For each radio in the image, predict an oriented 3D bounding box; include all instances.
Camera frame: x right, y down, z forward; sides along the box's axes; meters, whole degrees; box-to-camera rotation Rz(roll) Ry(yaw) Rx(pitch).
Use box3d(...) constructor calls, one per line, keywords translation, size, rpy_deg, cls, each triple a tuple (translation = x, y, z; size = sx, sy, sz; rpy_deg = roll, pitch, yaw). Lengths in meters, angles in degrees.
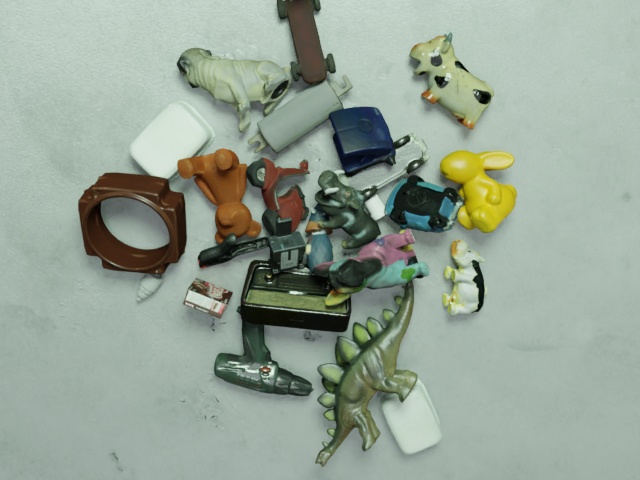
box3d(translation=(-0.048, 0.118, 1.151), size=(0.230, 0.131, 0.073), rpy_deg=(7, 137, -2), cls="radio")

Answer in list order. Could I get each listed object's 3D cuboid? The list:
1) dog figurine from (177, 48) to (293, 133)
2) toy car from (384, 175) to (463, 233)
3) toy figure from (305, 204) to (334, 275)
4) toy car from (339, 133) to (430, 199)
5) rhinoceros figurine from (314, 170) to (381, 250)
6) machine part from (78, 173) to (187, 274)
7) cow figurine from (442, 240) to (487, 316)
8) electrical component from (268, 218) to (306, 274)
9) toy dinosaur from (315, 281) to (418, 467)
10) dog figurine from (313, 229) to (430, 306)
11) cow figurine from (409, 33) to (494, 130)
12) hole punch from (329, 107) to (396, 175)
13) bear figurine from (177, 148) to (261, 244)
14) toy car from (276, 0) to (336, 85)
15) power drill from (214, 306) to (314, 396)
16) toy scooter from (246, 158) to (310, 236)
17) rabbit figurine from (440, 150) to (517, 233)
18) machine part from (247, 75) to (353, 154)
box3d(translation=(-0.170, -0.339, 1.080), size=(0.172, 0.121, 0.190), rpy_deg=(-39, 82, -25), cls="dog figurine")
box3d(translation=(0.227, -0.063, 1.130), size=(0.162, 0.102, 0.109), rpy_deg=(17, 76, 35), cls="toy car")
box3d(translation=(-0.003, -0.004, 1.152), size=(0.058, 0.064, 0.154), rpy_deg=(-12, 68, 28), cls="toy figure")
box3d(translation=(0.135, -0.152, 1.138), size=(0.202, 0.056, 0.073), rpy_deg=(-30, 94, 5), cls="toy car")
box3d(translation=(0.053, -0.061, 1.111), size=(0.112, 0.073, 0.190), rpy_deg=(-16, 126, 39), cls="rhinoceros figurine")
box3d(translation=(-0.385, -0.031, 1.115), size=(0.202, 0.087, 0.200), rpy_deg=(5, 121, -2), cls="machine part")
box3d(translation=(0.328, 0.081, 1.184), size=(0.098, 0.068, 0.167), rpy_deg=(0, 106, -7), cls="cow figurine")
box3d(translation=(-0.069, 0.012, 1.119), size=(0.075, 0.048, 0.119), rpy_deg=(-9, 138, -19), cls="electrical component")
box3d(translation=(0.112, 0.286, 1.188), size=(0.199, 0.105, 0.471), rpy_deg=(33, 87, 13), cls="toy dinosaur")
box3d(translation=(0.101, 0.060, 1.111), size=(0.219, 0.191, 0.108), rpy_deg=(-19, 85, 0), cls="dog figurine")
box3d(translation=(0.264, -0.328, 1.085), size=(0.195, 0.085, 0.127), rpy_deg=(35, 105, -6), cls="cow figurine")
box3d(translation=(0.083, -0.210, 1.084), size=(0.116, 0.092, 0.142), rpy_deg=(-21, 64, 6), cls="hole punch")
box3d(translation=(-0.202, -0.085, 1.115), size=(0.120, 0.132, 0.195), rpy_deg=(-9, 97, 11), cls="bear figurine")
box3d(translation=(-0.028, -0.404, 1.068), size=(0.089, 0.053, 0.202), rpy_deg=(-14, 81, 5), cls="toy car")
box3d(translation=(-0.119, 0.248, 1.218), size=(0.232, 0.086, 0.207), rpy_deg=(7, 110, 1), cls="power drill")
box3d(translation=(-0.070, -0.100, 1.136), size=(0.135, 0.075, 0.183), rpy_deg=(-29, 117, -23), cls="toy scooter")
box3d(translation=(0.328, -0.120, 1.113), size=(0.162, 0.122, 0.173), rpy_deg=(-43, 99, 4), cls="rabbit figurine")
box3d(translation=(-0.040, -0.253, 1.102), size=(0.243, 0.079, 0.079), rpy_deg=(-32, 101, 5), cls="machine part")
